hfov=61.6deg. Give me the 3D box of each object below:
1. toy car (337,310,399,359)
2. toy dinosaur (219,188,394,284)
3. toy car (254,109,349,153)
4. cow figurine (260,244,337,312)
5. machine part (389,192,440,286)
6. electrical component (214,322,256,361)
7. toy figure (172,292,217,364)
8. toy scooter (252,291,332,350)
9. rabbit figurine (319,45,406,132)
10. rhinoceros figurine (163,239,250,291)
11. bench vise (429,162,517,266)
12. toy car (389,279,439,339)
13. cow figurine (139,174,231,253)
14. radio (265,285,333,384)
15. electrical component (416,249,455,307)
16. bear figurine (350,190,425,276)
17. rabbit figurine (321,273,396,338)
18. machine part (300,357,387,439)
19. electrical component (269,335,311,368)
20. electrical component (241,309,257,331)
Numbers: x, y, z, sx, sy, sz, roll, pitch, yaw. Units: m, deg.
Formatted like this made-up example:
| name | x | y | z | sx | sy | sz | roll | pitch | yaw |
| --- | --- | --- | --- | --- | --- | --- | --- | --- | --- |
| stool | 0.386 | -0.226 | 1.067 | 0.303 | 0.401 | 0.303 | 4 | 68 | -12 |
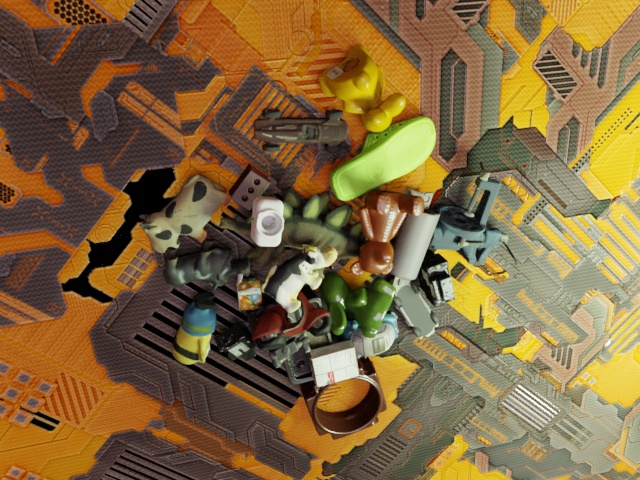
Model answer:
| name | x | y | z | sx | sy | sz | roll | pitch | yaw |
| --- | --- | --- | --- | --- | --- | --- | --- | --- | --- |
| toy car | 0.127 | 0.241 | 1.339 | 0.162 | 0.103 | 0.109 | -10 | 115 | -7 |
| toy dinosaur | -0.002 | -0.004 | 1.205 | 0.471 | 0.105 | 0.198 | 15 | 105 | -31 |
| toy car | -0.037 | -0.229 | 1.134 | 0.202 | 0.053 | 0.089 | -2 | 116 | -14 |
| cow figurine | -0.045 | 0.063 | 1.124 | 0.098 | 0.068 | 0.167 | 42 | 88 | -18 |
| machine part | 0.213 | 0.002 | 1.235 | 0.079 | 0.079 | 0.243 | 9 | 112 | -17 |
| electrical component | -0.194 | 0.249 | 1.291 | 0.075 | 0.048 | 0.119 | -33 | 148 | 4 |
| toy figure | -0.288 | 0.204 | 1.239 | 0.089 | 0.082 | 0.180 | 16 | 116 | 1 |
| toy scooter | -0.071 | 0.162 | 1.194 | 0.184 | 0.075 | 0.135 | -17 | 72 | 6 |
| rabbit figurine | 0.105 | -0.290 | 1.101 | 0.122 | 0.163 | 0.173 | -42 | 133 | -7 |
| rhinoceros figurine | -0.251 | 0.062 | 1.191 | 0.190 | 0.073 | 0.112 | -6 | 112 | -10 |
| bench vise | 0.367 | -0.051 | 1.259 | 0.224 | 0.129 | 0.240 | 9 | 122 | -8 |
| toy car | 0.235 | 0.170 | 1.361 | 0.073 | 0.056 | 0.201 | -37 | 117 | -4 |
| cow figurine | -0.292 | -0.053 | 1.128 | 0.127 | 0.086 | 0.195 | 33 | 102 | -27 |
| radio | -0.044 | 0.235 | 1.311 | 0.131 | 0.073 | 0.229 | -17 | 114 | -6 |
| electrical component | 0.275 | 0.091 | 1.293 | 0.058 | 0.134 | 0.114 | -21 | 116 | -6 |
| bear figurine | 0.136 | -0.008 | 1.161 | 0.120 | 0.132 | 0.195 | 5 | 98 | -21 |
| rabbit figurine | 0.073 | 0.152 | 1.276 | 0.170 | 0.121 | 0.159 | 25 | 74 | 11 |
| machine part | 0.063 | 0.408 | 1.402 | 0.201 | 0.087 | 0.200 | -19 | 115 | -3 |
| electrical component | -0.068 | 0.255 | 1.240 | 0.102 | 0.078 | 0.045 | -27 | 91 | -5 |
| electrical component | -0.149 | 0.192 | 1.263 | 0.021 | 0.094 | 0.063 | -32 | 122 | -36 |
